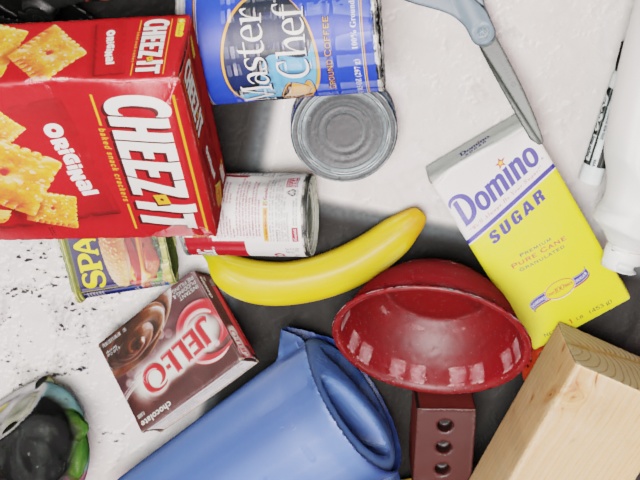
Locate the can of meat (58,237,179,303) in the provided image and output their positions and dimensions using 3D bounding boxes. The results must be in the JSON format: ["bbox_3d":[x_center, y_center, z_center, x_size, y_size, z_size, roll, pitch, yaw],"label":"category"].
[{"bbox_3d":[-0.165,-0.006,0.870,0.084,0.057,0.102,-9,111,2],"label":"can of meat"}]

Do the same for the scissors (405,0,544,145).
[{"bbox_3d":[0.102,-0.160,0.810,0.096,0.016,0.202,-11,100,13],"label":"scissors"}]

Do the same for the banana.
[{"bbox_3d":[-0.007,0.019,0.887,0.198,0.037,0.069,-7,111,3],"label":"banana"}]

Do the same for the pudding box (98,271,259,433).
[{"bbox_3d":[-0.119,0.094,0.894,0.114,0.039,0.090,-38,66,16],"label":"pudding box"}]

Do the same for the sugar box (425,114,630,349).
[{"bbox_3d":[0.169,-0.006,0.871,0.093,0.048,0.176,-31,109,11],"label":"sugar box"}]

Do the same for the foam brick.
[{"bbox_3d":[0.106,0.169,0.937,0.053,0.051,0.078,0,111,1],"label":"foam brick"}]

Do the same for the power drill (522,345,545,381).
[{"bbox_3d":[0.242,0.190,0.942,0.184,0.057,0.188,19,108,-3],"label":"power drill"}]

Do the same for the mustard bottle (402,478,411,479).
[{"bbox_3d":[0.020,0.264,0.972,0.191,0.058,0.096,-1,117,1],"label":"mustard bottle"}]

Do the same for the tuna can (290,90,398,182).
[{"bbox_3d":[0.019,-0.090,0.846,0.086,0.033,0.086,0,112,1],"label":"tuna can"}]

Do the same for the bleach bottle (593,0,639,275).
[{"bbox_3d":[0.259,-0.095,0.807,0.102,0.068,0.251,8,107,-21],"label":"bleach bottle"}]

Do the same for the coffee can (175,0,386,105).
[{"bbox_3d":[-0.025,-0.153,0.779,0.140,0.102,0.103,-4,111,6],"label":"coffee can"}]

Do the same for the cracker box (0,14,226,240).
[{"bbox_3d":[-0.185,-0.071,0.753,0.214,0.072,0.164,-1,142,6],"label":"cracker box"}]

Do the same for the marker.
[{"bbox_3d":[0.232,-0.102,0.847,0.020,0.020,0.121,11,111,-4],"label":"marker"}]

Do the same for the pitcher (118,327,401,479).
[{"bbox_3d":[-0.055,0.204,0.910,0.243,0.149,0.144,-35,129,17],"label":"pitcher"}]

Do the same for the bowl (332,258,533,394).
[{"bbox_3d":[0.093,0.063,0.872,0.162,0.055,0.162,8,144,5],"label":"bowl"}]

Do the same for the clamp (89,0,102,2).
[{"bbox_3d":[-0.124,-0.232,0.758,0.039,0.120,0.172,-12,141,-41],"label":"clamp"}]

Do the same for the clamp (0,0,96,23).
[{"bbox_3d":[-0.193,-0.178,0.775,0.210,0.036,0.165,21,152,3],"label":"clamp"}]

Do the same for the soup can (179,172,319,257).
[{"bbox_3d":[-0.055,-0.021,0.849,0.102,0.068,0.068,1,112,8],"label":"soup can"}]

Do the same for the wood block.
[{"bbox_3d":[0.190,0.185,0.865,0.091,0.090,0.206,24,107,-4],"label":"wood block"}]
